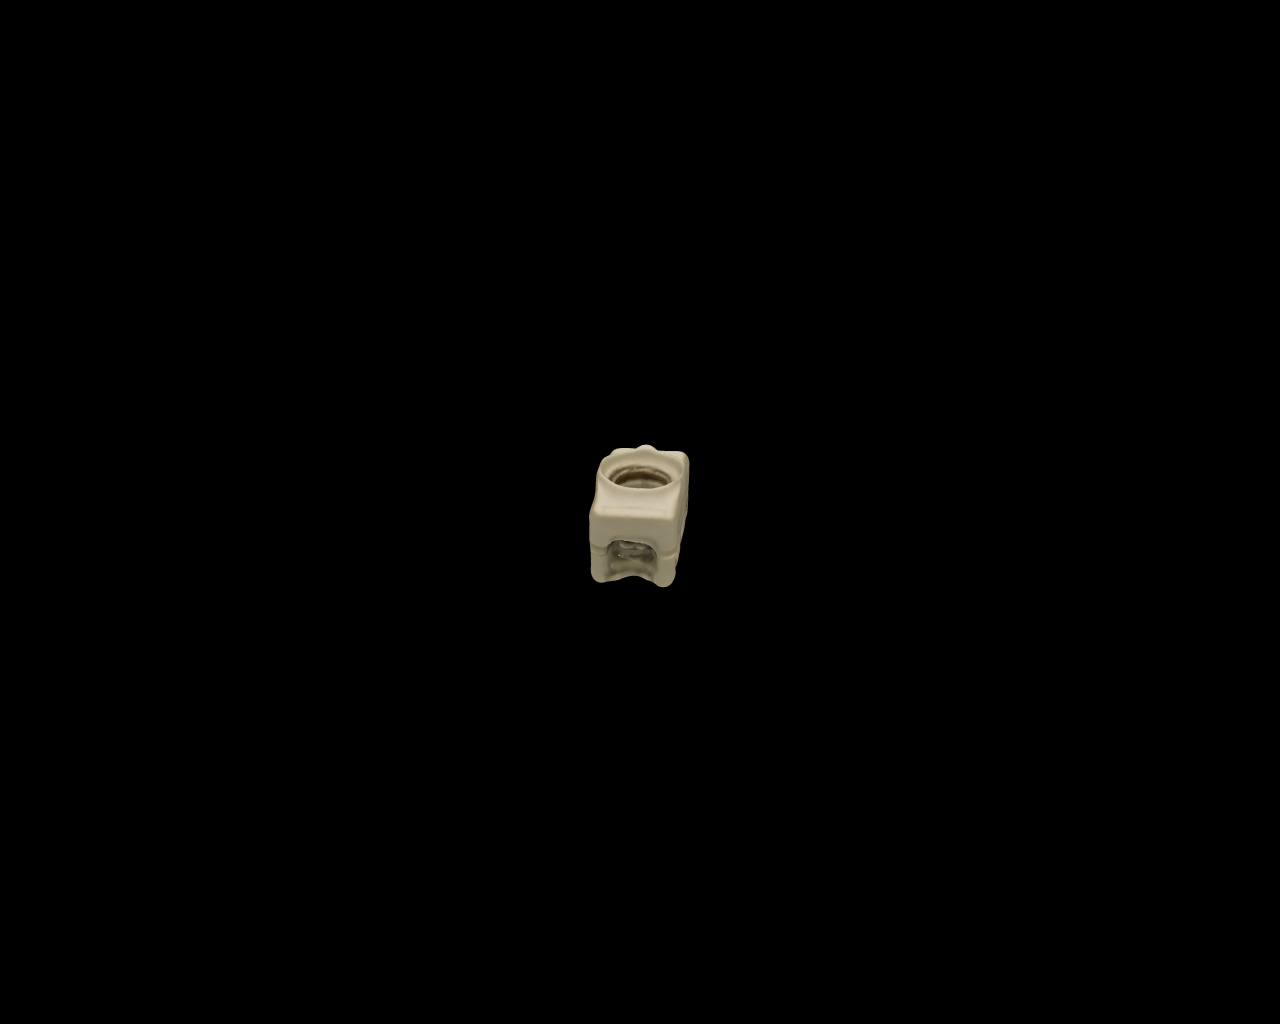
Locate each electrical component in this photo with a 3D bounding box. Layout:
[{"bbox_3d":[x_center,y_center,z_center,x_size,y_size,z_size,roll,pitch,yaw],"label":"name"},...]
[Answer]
[{"bbox_3d":[0.001,-0.003,0.650,0.050,0.055,0.090,4,30,7],"label":"electrical component"}]
